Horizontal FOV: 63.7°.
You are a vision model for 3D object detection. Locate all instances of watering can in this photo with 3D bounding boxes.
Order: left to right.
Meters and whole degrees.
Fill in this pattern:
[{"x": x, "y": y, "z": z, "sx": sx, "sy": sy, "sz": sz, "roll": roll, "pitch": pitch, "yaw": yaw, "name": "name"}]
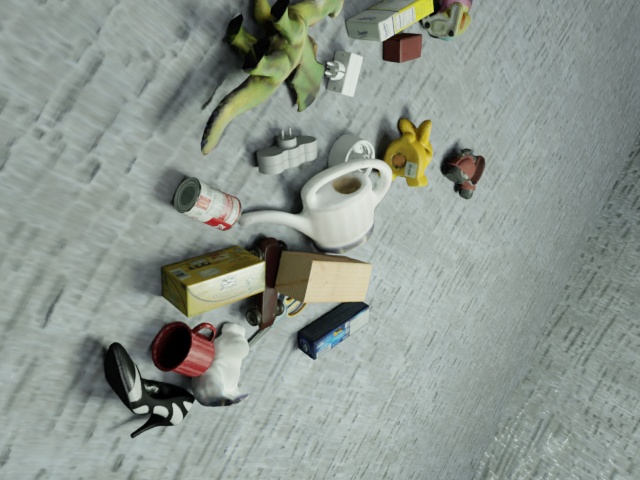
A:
[{"x": 0.003, "y": -0.056, "z": 1.109, "sx": 0.349, "sy": 0.219, "sz": 0.106, "roll": -24, "pitch": 49, "yaw": -11, "name": "watering can"}]

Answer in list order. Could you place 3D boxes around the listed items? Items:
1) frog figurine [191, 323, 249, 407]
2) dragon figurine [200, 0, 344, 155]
[{"x": -0.204, "y": 0.254, "z": 1.054, "sx": 0.122, "sy": 0.161, "sz": 0.137, "roll": -16, "pitch": -15, "yaw": 24, "name": "frog figurine"}, {"x": -0.061, "y": -0.309, "z": 0.929, "sx": 0.123, "sy": 0.410, "sz": 0.241, "roll": 26, "pitch": 1, "yaw": 33, "name": "dragon figurine"}]
